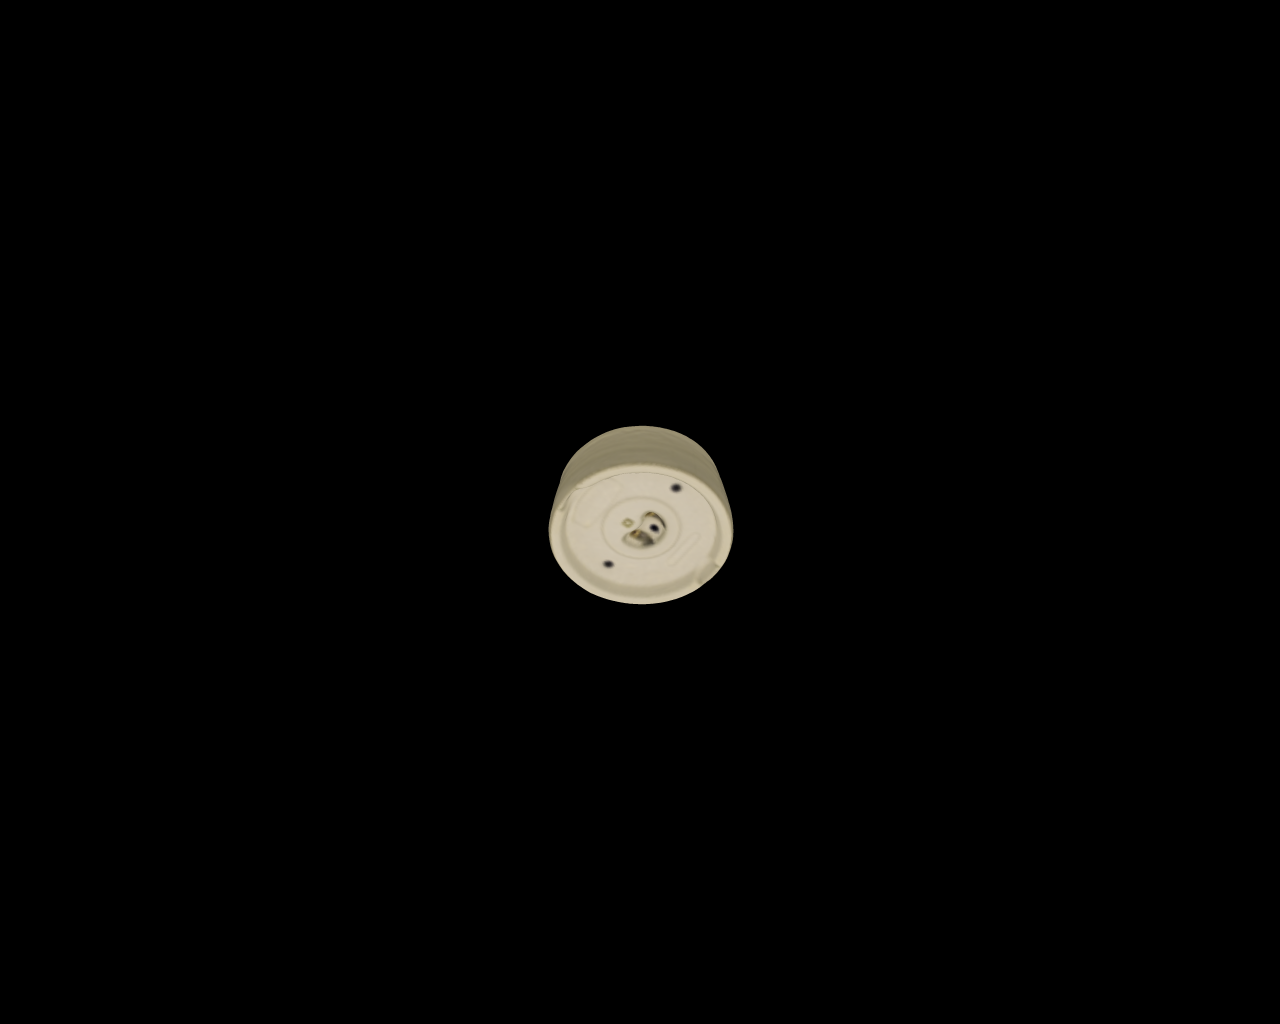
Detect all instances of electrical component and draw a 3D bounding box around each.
[{"bbox_3d":[0.001,-0.003,0.650,0.108,0.108,0.060,0,38,0],"label":"electrical component"}]
